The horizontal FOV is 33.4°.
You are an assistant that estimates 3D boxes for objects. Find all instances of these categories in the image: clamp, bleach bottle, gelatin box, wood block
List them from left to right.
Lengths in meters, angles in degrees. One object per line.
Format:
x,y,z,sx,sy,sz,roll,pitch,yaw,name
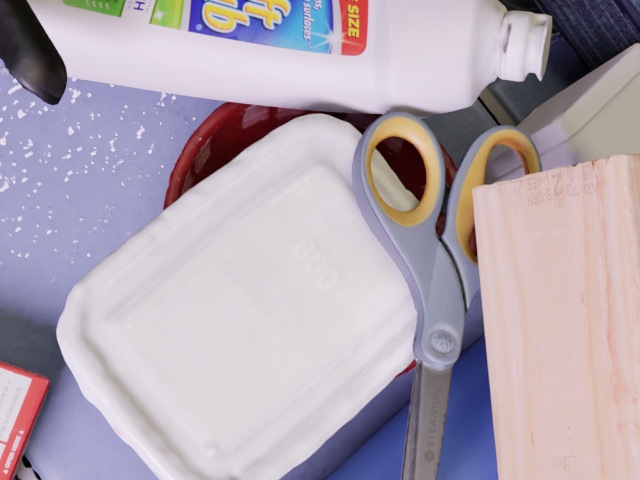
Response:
-0.179,0.085,0.490,0.089,0.030,0.073,21,72,-9,gelatin box
-0.184,-0.121,0.514,0.036,0.165,0.210,37,39,-49,clamp
-0.016,-0.113,0.511,0.251,0.068,0.102,10,71,17,bleach bottle
0.129,0.075,0.423,0.090,0.090,0.206,-2,85,-31,wood block

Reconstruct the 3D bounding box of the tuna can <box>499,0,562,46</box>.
0.115,-0.151,0.634,0.086,0.034,0.086,4,75,-15,tuna can

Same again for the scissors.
0.035,0.028,0.446,0.096,0.016,0.201,29,68,-6,scissors

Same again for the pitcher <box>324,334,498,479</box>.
0.054,0.156,0.496,0.145,0.149,0.242,42,65,14,pitcher

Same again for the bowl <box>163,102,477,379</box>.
-0.004,0.001,0.549,0.162,0.055,0.162,4,75,-15,bowl
